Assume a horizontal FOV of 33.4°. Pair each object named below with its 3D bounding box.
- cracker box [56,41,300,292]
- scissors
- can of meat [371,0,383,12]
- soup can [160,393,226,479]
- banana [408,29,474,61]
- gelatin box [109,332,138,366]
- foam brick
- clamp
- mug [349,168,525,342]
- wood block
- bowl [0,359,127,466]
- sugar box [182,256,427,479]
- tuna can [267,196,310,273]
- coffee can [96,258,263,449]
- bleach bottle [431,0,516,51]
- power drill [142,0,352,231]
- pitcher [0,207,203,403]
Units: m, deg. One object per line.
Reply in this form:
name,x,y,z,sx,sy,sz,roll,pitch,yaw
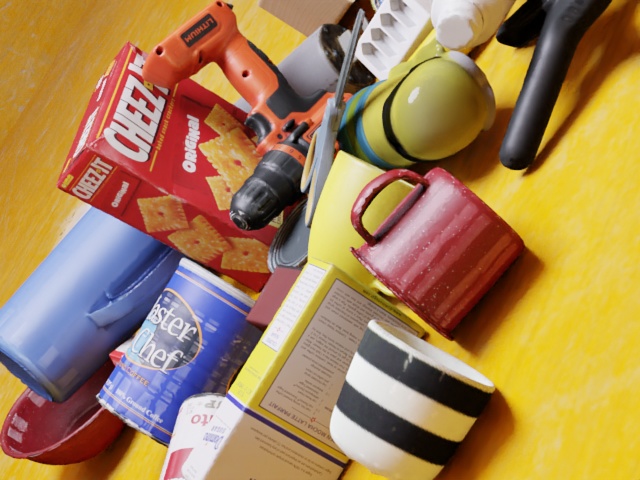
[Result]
cracker box,-0.120,-0.071,1.009,0.072,0.213,0.164,-44,26,37
scissors,0.010,-0.082,0.847,0.202,0.016,0.096,113,161,-60
can of meat,0.094,-0.255,1.041,0.084,0.057,0.102,-45,25,26
soup can,-0.087,0.178,0.820,0.069,0.068,0.102,-34,32,40
banana,0.106,-0.162,0.934,0.198,0.037,0.069,-50,-4,6
gelatin box,-0.148,0.100,1.029,0.089,0.030,0.073,-39,24,-28
foam brick,-0.004,0.060,0.805,0.053,0.078,0.051,-60,24,-13
clamp,0.171,-0.159,0.739,0.210,0.036,0.164,118,165,-51
mug,0.072,-0.001,0.703,0.081,0.117,0.093,-48,21,4
wood block,0.002,-0.287,1.136,0.090,0.091,0.206,-58,6,-6
bowl,-0.245,0.176,1.091,0.162,0.055,0.162,-26,29,15
sugar box,-0.011,0.110,0.736,0.176,0.093,0.048,-57,24,-4
tuna can,-0.006,0.001,0.933,0.086,0.033,0.086,-42,28,28
coffee can,-0.111,0.101,0.917,0.140,0.102,0.103,-58,25,-6
bleach bottle,0.134,-0.214,0.818,0.250,0.068,0.103,-60,-1,-44
power drill,-0.070,-0.117,0.976,0.184,0.187,0.057,-48,1,-35
pitcher,-0.215,0.044,1.076,0.242,0.145,0.149,-50,-16,-22
